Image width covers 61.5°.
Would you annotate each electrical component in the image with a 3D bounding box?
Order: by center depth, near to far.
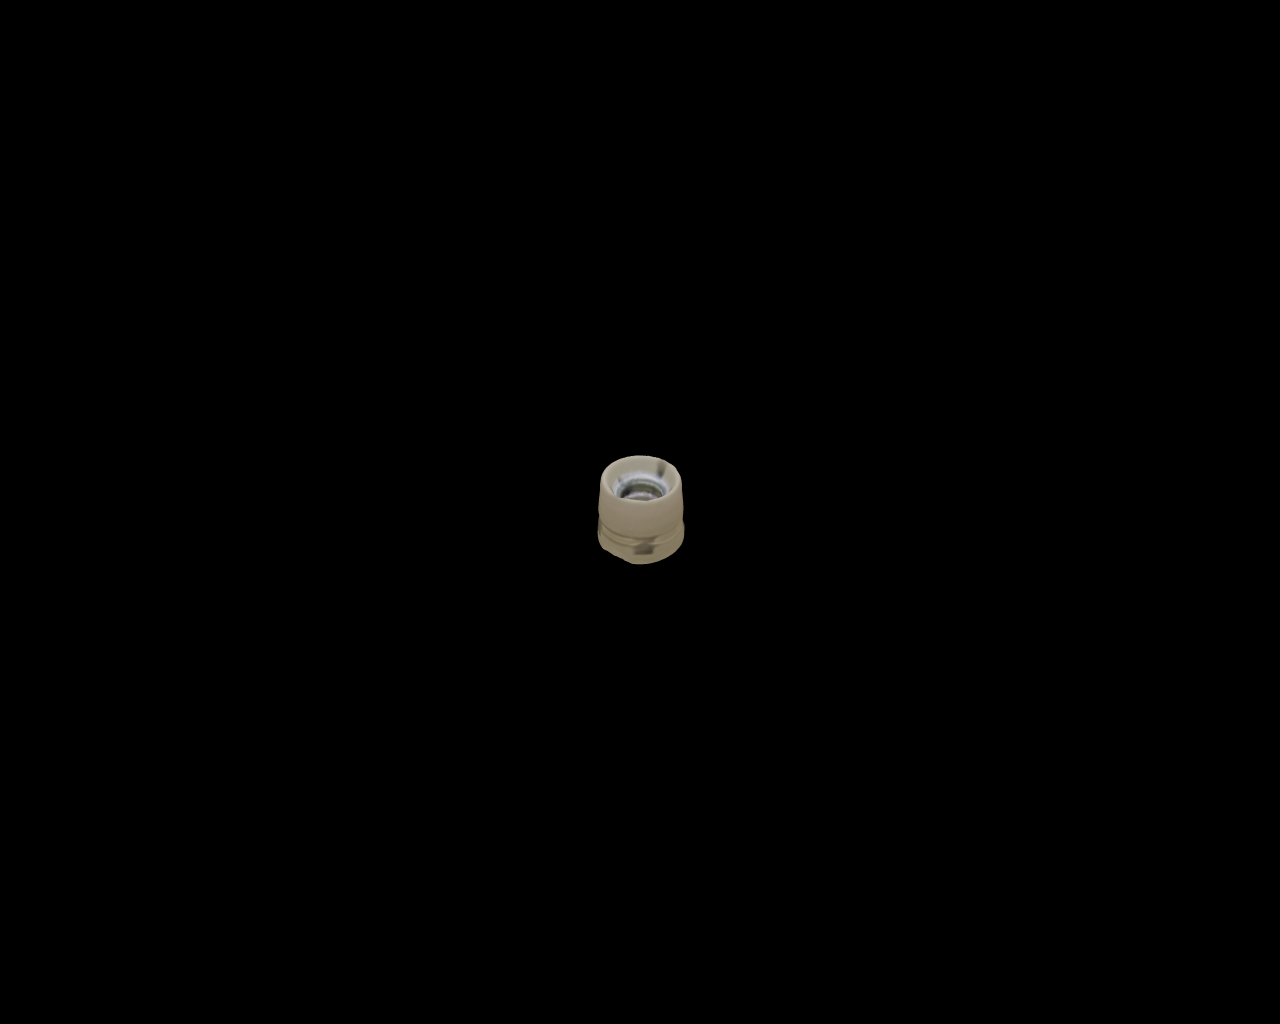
[{"bbox_3d":[0.001,-0.003,0.650,0.055,0.047,0.055,0,39,0],"label":"electrical component"}]
